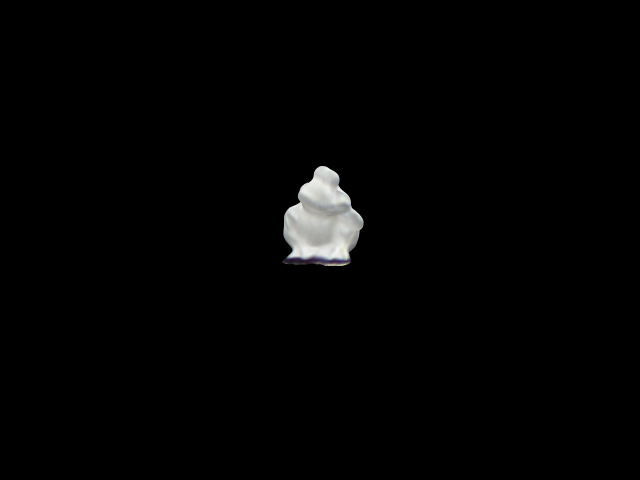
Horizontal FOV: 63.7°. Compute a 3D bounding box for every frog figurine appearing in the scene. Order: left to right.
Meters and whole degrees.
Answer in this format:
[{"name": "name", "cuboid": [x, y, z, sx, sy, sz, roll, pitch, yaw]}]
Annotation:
[{"name": "frog figurine", "cuboid": [0.003, -0.043, 0.850, 0.137, 0.158, 0.123, 6, 10, 35]}]
